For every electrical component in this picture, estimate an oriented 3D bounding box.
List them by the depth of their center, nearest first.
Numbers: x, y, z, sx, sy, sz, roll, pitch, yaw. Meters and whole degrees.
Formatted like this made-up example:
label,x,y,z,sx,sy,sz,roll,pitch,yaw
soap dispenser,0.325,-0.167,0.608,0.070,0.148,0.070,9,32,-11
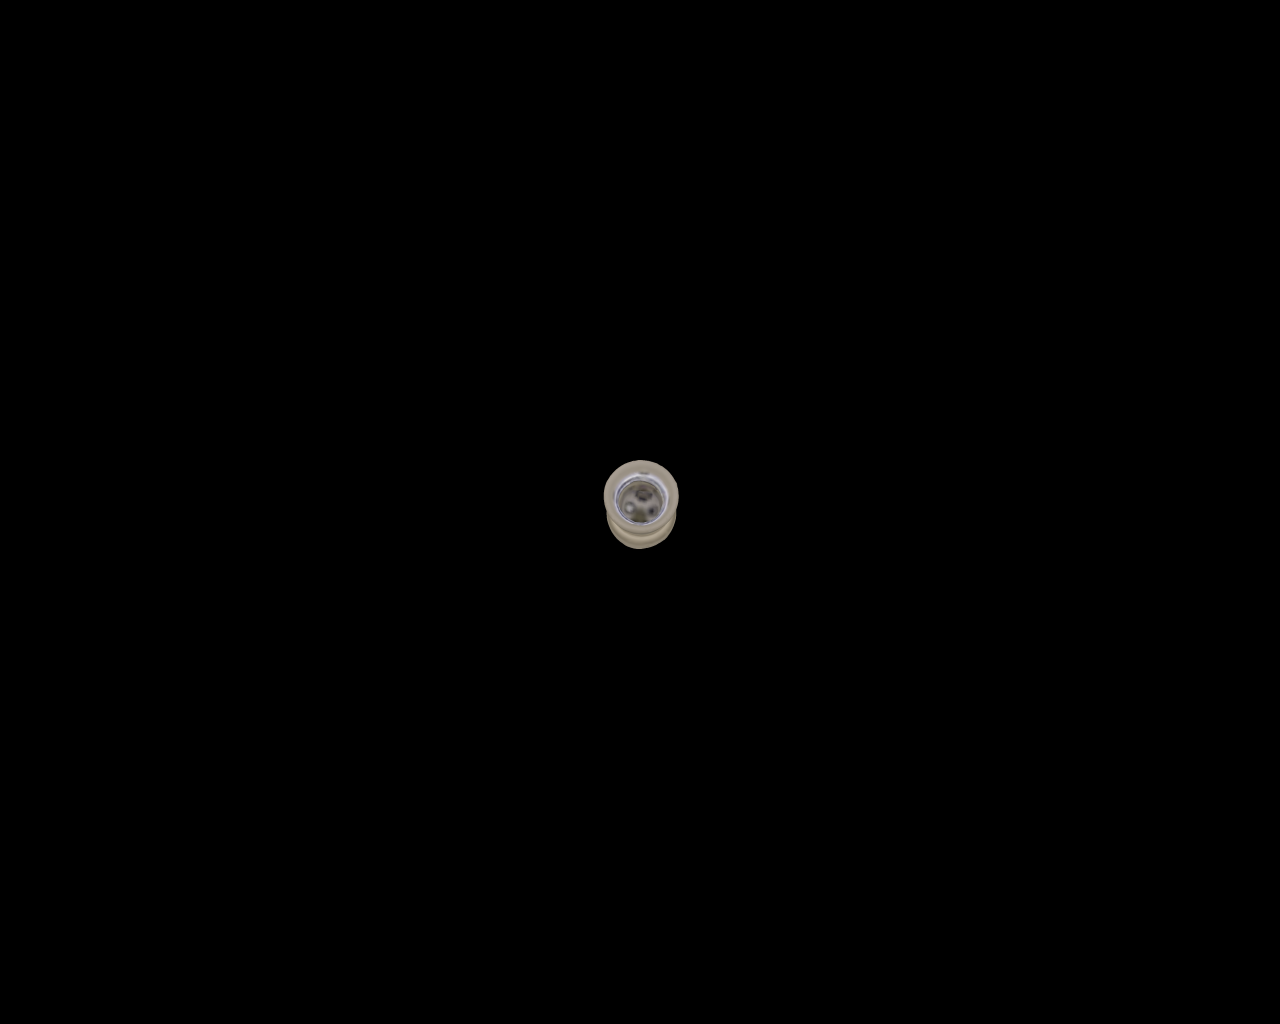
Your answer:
label,x,y,z,sx,sy,sz,roll,pitch,yaw
electrical component,0.001,-0.003,0.650,0.045,0.045,0.055,0,-15,0
